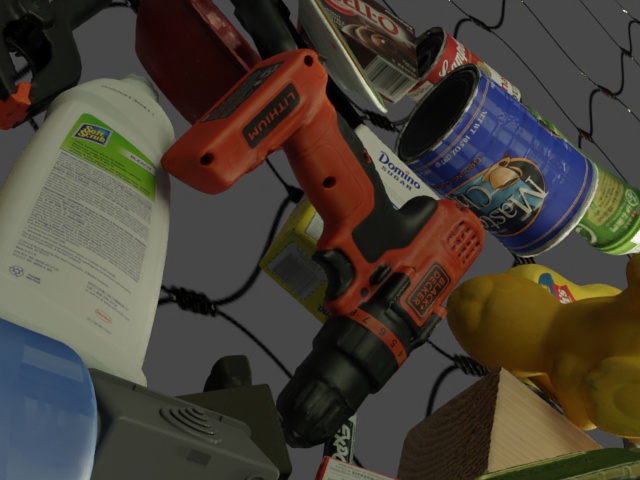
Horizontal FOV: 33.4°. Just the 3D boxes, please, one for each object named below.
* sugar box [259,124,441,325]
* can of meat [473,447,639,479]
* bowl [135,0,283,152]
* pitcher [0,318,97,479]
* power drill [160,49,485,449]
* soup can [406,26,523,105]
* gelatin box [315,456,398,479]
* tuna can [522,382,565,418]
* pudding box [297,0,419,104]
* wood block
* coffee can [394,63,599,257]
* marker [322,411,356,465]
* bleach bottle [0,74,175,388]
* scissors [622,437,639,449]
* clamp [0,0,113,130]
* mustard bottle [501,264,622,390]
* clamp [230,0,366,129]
[{"bbox_3d":[0.028,-0.006,0.752,0.093,0.048,0.176,44,30,-8],"label":"sugar box"},{"bbox_3d":[0.132,0.158,0.552,0.102,0.057,0.084,-10,89,-17],"label":"can of meat"},{"bbox_3d":[-0.071,-0.110,0.703,0.162,0.055,0.162,49,7,-9],"label":"bowl"},{"bbox_3d":[-0.202,0.064,0.351,0.242,0.149,0.145,25,4,-37],"label":"pitcher"},{"bbox_3d":[-0.004,0.001,0.614,0.184,0.057,0.187,-50,116,-25],"label":"power drill"},{"bbox_3d":[0.127,-0.139,0.980,0.102,0.069,0.068,33,36,-24],"label":"soup can"},{"bbox_3d":[0.034,0.155,0.539,0.089,0.073,0.030,16,35,6],"label":"gelatin box"},{"bbox_3d":[0.143,0.144,0.741,0.086,0.034,0.086,30,38,-26],"label":"tuna can"},{"bbox_3d":[0.033,-0.182,0.941,0.113,0.039,0.090,32,37,-24],"label":"pudding box"},{"bbox_3d":[0.150,0.186,0.650,0.206,0.090,0.090,39,34,-12],"label":"wood block"},{"bbox_3d":[0.147,-0.066,0.896,0.140,0.103,0.102,36,35,-18],"label":"coffee can"},{"bbox_3d":[0.011,0.123,0.623,0.020,0.020,0.121,35,35,-20],"label":"marker"},{"bbox_3d":[-0.120,-0.011,0.572,0.102,0.068,0.250,34,33,-19],"label":"bleach bottle"},{"bbox_3d":[0.227,0.143,0.815,0.201,0.016,0.096,28,62,-35],"label":"scissors"},{"bbox_3d":[-0.174,-0.133,0.655,0.120,0.039,0.171,12,52,-34],"label":"clamp"},{"bbox_3d":[0.176,0.069,0.829,0.191,0.058,0.096,16,65,-38],"label":"mustard bottle"},{"bbox_3d":[-0.045,-0.173,0.809,0.210,0.036,0.164,57,8,18],"label":"clamp"}]
